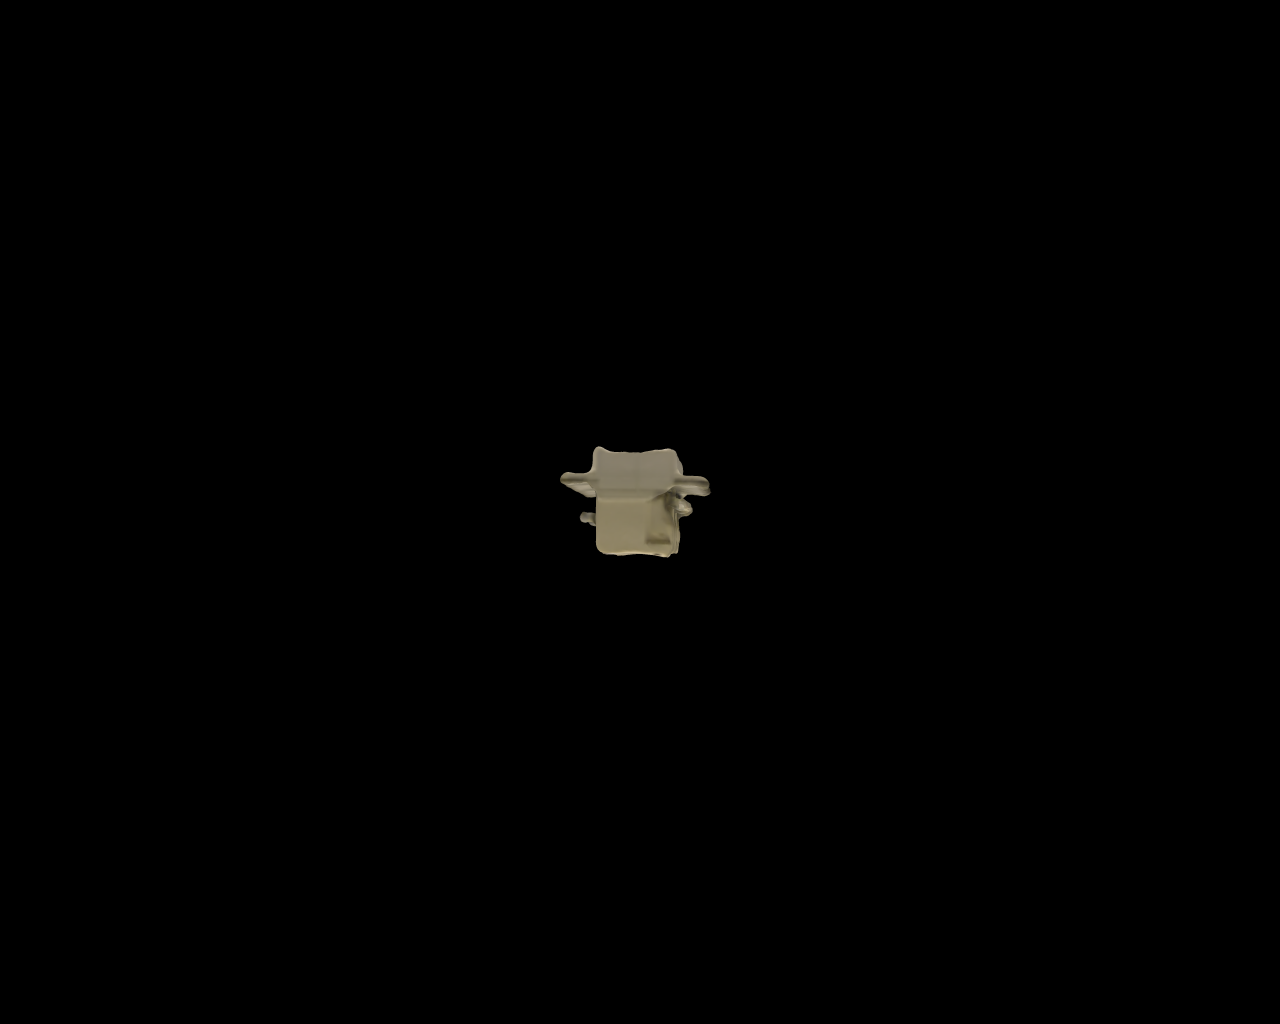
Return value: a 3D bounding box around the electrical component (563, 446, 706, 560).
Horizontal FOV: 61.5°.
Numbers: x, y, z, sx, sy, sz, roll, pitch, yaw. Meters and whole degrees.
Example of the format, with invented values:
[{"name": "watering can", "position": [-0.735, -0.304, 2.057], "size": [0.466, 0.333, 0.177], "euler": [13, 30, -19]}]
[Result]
[{"name": "electrical component", "position": [0.001, -0.003, 0.650], "size": [0.079, 0.063, 0.121], "euler": [0, -2, 4]}]
